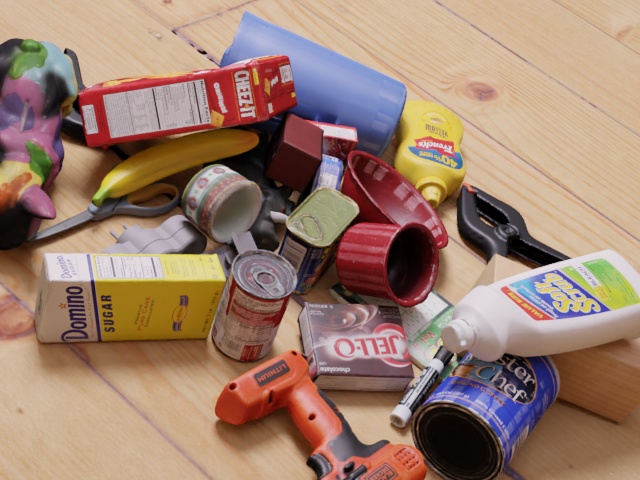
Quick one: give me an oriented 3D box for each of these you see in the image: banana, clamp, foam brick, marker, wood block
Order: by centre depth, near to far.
[{"bbox_3d":[0.111,0.153,1.137,0.020,0.020,0.121,32,49,12],"label":"marker"},{"bbox_3d":[0.266,0.111,1.193,0.206,0.090,0.090,23,41,-6],"label":"wood block"},{"bbox_3d":[-0.166,-0.087,1.209,0.197,0.037,0.070,-24,39,-4],"label":"banana"},{"bbox_3d":[-0.030,-0.103,1.252,0.051,0.053,0.078,25,30,-15],"label":"foam brick"},{"bbox_3d":[-0.306,-0.178,1.320,0.171,0.039,0.120,39,48,12],"label":"clamp"},{"bbox_3d":[0.229,0.006,1.348,0.164,0.036,0.210,-15,50,-33],"label":"clamp"}]

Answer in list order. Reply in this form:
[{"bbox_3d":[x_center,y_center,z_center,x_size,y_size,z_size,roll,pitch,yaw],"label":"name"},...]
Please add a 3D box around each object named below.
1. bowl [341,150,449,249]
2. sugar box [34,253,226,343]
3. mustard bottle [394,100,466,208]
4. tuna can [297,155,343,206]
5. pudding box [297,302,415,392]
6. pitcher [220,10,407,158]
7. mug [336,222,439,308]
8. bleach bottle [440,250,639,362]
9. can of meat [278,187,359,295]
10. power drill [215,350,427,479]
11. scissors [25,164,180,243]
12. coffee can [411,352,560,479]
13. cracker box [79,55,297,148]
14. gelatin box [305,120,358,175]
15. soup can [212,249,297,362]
[{"bbox_3d":[0.079,-0.033,1.286,0.162,0.055,0.162,36,23,-18],"label":"bowl"},{"bbox_3d":[-0.190,0.058,1.066,0.176,0.093,0.048,-2,45,-24],"label":"sugar box"},{"bbox_3d":[0.146,-0.108,1.422,0.096,0.058,0.191,18,40,-12],"label":"mustard bottle"},{"bbox_3d":[-0.001,-0.060,1.285,0.033,0.086,0.086,15,40,-10],"label":"tuna can"},{"bbox_3d":[0.037,0.114,1.136,0.113,0.039,0.090,2,51,-18],"label":"pudding box"},{"bbox_3d":[-0.016,-0.189,1.394,0.242,0.149,0.145,20,-3,-6],"label":"pitcher"},{"bbox_3d":[0.078,0.031,1.186,0.082,0.117,0.093,7,58,45],"label":"mug"},{"bbox_3d":[0.230,0.079,1.089,0.250,0.068,0.103,-13,55,-34],"label":"bleach bottle"},{"bbox_3d":[-0.008,0.002,1.214,0.057,0.084,0.102,31,41,10],"label":"can of meat"},{"bbox_3d":[-0.013,0.202,1.013,0.188,0.057,0.184,45,42,21],"label":"power drill"},{"bbox_3d":[-0.256,-0.046,1.213,0.201,0.016,0.096,-13,49,-34],"label":"scissors"},{"bbox_3d":[0.171,0.170,1.091,0.103,0.103,0.140,35,42,15],"label":"coffee can"},{"bbox_3d":[-0.149,-0.164,1.234,0.214,0.072,0.164,-8,11,12],"label":"cracker box"},{"bbox_3d":[-0.001,-0.104,1.330,0.073,0.089,0.030,8,44,-15],"label":"gelatin box"},{"bbox_3d":[-0.069,0.069,1.099,0.068,0.102,0.068,12,41,-11],"label":"soup can"}]
